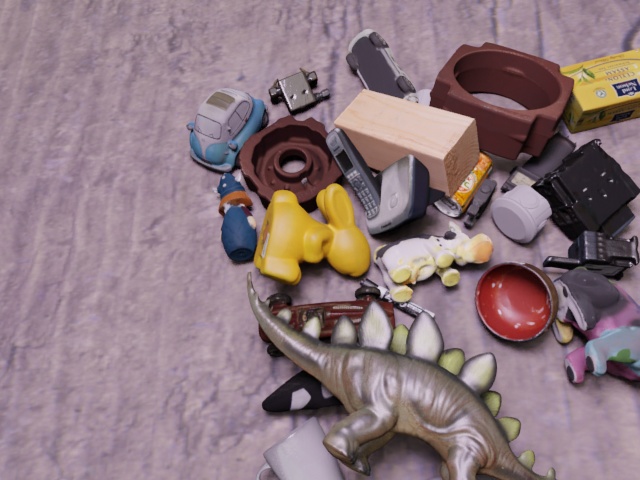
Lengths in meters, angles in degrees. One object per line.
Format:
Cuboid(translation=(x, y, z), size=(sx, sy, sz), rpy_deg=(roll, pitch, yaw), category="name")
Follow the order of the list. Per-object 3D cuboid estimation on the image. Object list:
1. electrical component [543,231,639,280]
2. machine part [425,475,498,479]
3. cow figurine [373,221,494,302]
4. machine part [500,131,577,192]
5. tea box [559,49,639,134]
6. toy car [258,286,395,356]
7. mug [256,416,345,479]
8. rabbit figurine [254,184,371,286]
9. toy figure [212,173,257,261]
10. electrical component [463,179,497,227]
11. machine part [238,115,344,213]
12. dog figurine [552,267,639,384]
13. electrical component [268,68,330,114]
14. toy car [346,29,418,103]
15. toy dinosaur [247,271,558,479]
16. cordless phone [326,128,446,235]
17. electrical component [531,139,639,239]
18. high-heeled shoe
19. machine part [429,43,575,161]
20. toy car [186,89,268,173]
Cuboid(translation=(0.391, 0.023, 0.787), size=(0.119, 0.074, 0.048), rpy_deg=(5, 66, 11), category="electrical component")
Cuboid(translation=(0.150, 0.331, 0.660), size=(0.243, 0.079, 0.079), rpy_deg=(-14, 64, -1), category="machine part")
Cuboid(translation=(0.169, 0.022, 0.811), size=(0.167, 0.068, 0.098), rpy_deg=(-19, 36, -5), category="cow figurine")
Cuboid(translation=(0.363, -0.116, 0.875), size=(0.084, 0.039, 0.139), rpy_deg=(32, 73, 27), category="machine part")
Cuboid(translation=(0.495, -0.254, 0.910), size=(0.170, 0.068, 0.098), rpy_deg=(-15, 64, -3), category="tea box")
Cuboid(translation=(0.007, 0.117, 0.785), size=(0.202, 0.053, 0.089), rpy_deg=(-6, 61, 10), category="toy car")
Cuboid(translation=(-0.021, 0.303, 0.692), size=(0.109, 0.080, 0.107), rpy_deg=(-35, 76, -11), category="mug")
Cuboid(translation=(-0.002, -0.002, 0.819), size=(0.173, 0.122, 0.162), rpy_deg=(16, 83, -11), category="rabbit figurine")
Cuboid(translation=(-0.139, -0.041, 0.878), size=(0.064, 0.057, 0.154), rpy_deg=(-10, 59, -5), category="toy figure")
Cuboid(translation=(0.256, -0.066, 0.846), size=(0.021, 0.063, 0.094), rpy_deg=(31, 70, 18), category="electrical component")
Cuboid(translation=(-0.045, -0.125, 0.909), size=(0.179, 0.056, 0.179), rpy_deg=(-2, 65, 4), category="machine part")
Cuboid(translation=(0.439, 0.122, 0.720), size=(0.219, 0.108, 0.191), rpy_deg=(-4, 62, -1), category="dog figurine")
Cuboid(translation=(-0.043, -0.275, 0.989), size=(0.102, 0.045, 0.078), rpy_deg=(-30, 94, -6), category="electrical component")
Cuboid(translation=(0.110, -0.295, 0.965), size=(0.073, 0.056, 0.202), rpy_deg=(-37, 62, 26), category="toy car")
Cuboid(translation=(0.085, 0.184, 0.649), size=(0.472, 0.105, 0.198), rpy_deg=(24, 64, 11), category="toy dinosaur")
Cuboid(translation=(0.087, -0.106, 0.814), size=(0.089, 0.146, 0.184), rpy_deg=(-36, 93, -23), category="cordless phone")
Cuboid(translation=(0.410, -0.067, 0.815), size=(0.115, 0.058, 0.134), rpy_deg=(-39, 90, -10), category="electrical component")
Cuboid(translation=(0.055, 0.229, 0.738), size=(0.249, 0.086, 0.145), rpy_deg=(-25, 92, 10), category="high-heeled shoe")
Cuboid(translation=(0.293, -0.229, 0.880), size=(0.202, 0.087, 0.201), rpy_deg=(25, 52, 15), category="machine part")
Cuboid(translation=(-0.162, -0.206, 0.933), size=(0.109, 0.102, 0.161), rpy_deg=(27, 72, 16), category="toy car")
